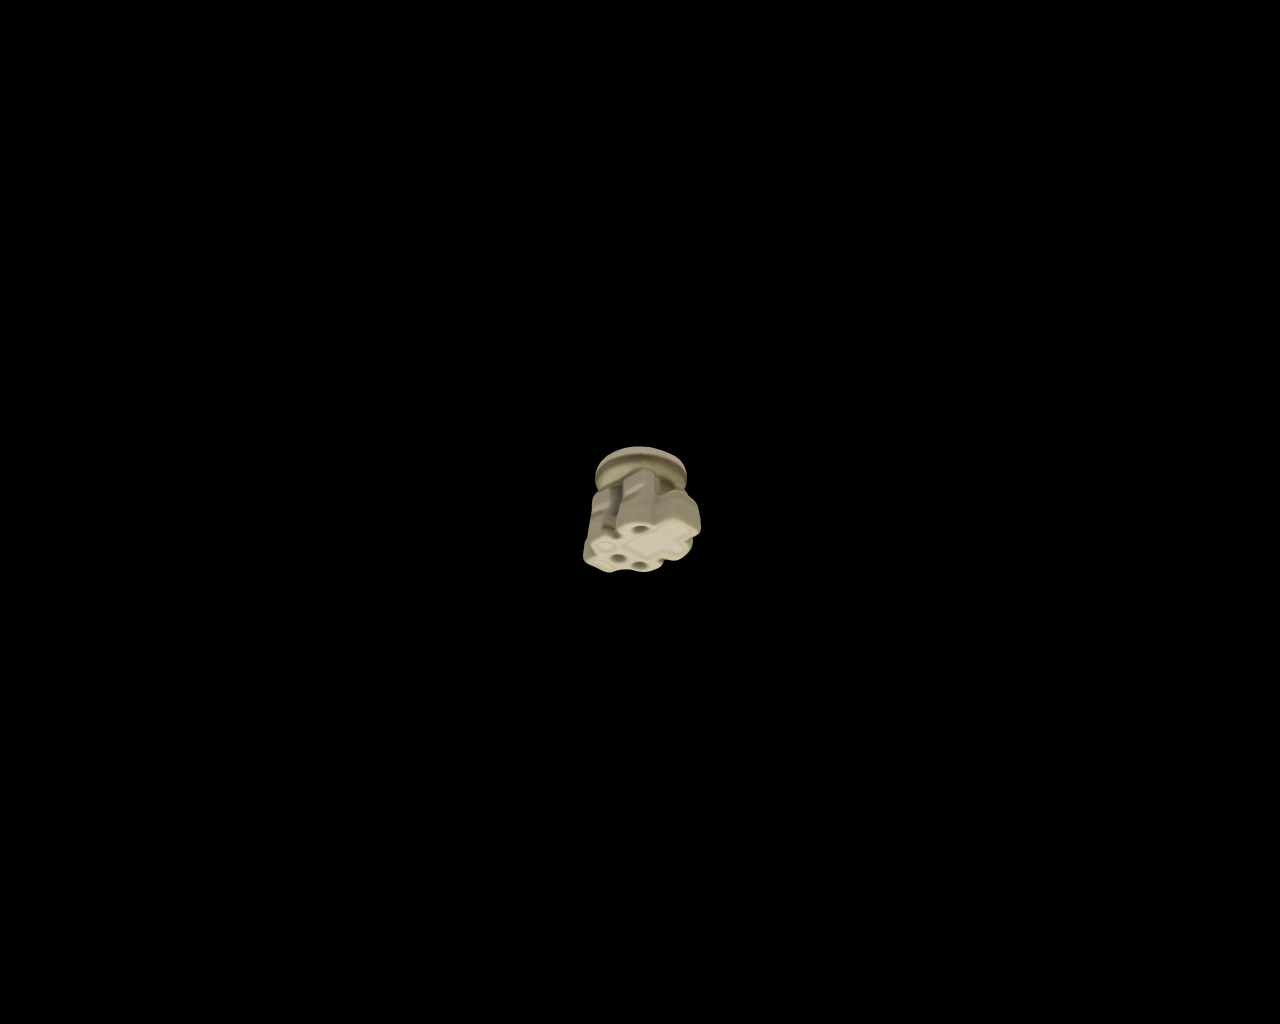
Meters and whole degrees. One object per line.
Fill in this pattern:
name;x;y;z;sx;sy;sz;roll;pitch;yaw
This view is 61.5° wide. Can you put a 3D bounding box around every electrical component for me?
electrical component;0.001;-0.003;0.650;0.078;0.057;0.058;-27;-42;36
